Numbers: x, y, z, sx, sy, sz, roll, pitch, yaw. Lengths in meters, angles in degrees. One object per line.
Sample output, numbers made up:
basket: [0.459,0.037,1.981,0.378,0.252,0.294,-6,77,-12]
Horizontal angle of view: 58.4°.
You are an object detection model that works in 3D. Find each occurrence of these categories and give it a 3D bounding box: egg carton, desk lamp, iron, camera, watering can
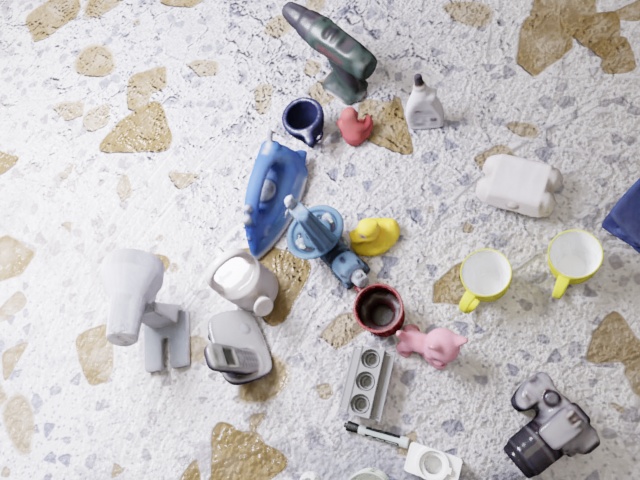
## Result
egg carton: [0.380,-0.103,1.099,0.150,0.069,0.107,17,76,20]
desk lamp: [-0.344,0.141,1.125,0.117,0.214,0.203,-13,68,10]
iron: [-0.116,-0.096,1.189,0.118,0.142,0.258,11,74,19]
camera: [0.360,0.310,0.939,0.137,0.101,0.143,-39,66,-1]
watering can: [-0.150,0.075,1.108,0.172,0.194,0.101,22,78,21]

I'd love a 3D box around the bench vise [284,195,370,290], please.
bench vise: [0.016,-0.006,1.079,0.206,0.220,0.121,26,79,22]

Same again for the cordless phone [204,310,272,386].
cordless phone: [-0.171,0.194,1.076,0.094,0.185,0.147,-29,66,4]

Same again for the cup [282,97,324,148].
cup: [-0.023,-0.237,1.241,0.091,0.095,0.117,-20,67,7]

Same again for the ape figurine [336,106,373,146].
ape figurine: [0.070,-0.250,1.222,0.077,0.092,0.076,17,76,20]

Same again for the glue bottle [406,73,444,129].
glue bottle: [0.206,-0.281,1.152,0.078,0.173,0.037,0,71,15]

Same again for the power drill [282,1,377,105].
power drill: [0.028,-0.388,1.219,0.229,0.209,0.076,37,83,23]

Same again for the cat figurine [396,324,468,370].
cat figurine: [0.195,0.185,1.018,0.127,0.118,0.067,15,75,19]

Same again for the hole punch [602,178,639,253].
hole punch: [0.576,-0.046,1.014,0.101,0.091,0.109,41,85,24]

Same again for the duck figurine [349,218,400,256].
duck figurine: [0.104,-0.016,1.132,0.104,0.086,0.077,-23,67,6]
